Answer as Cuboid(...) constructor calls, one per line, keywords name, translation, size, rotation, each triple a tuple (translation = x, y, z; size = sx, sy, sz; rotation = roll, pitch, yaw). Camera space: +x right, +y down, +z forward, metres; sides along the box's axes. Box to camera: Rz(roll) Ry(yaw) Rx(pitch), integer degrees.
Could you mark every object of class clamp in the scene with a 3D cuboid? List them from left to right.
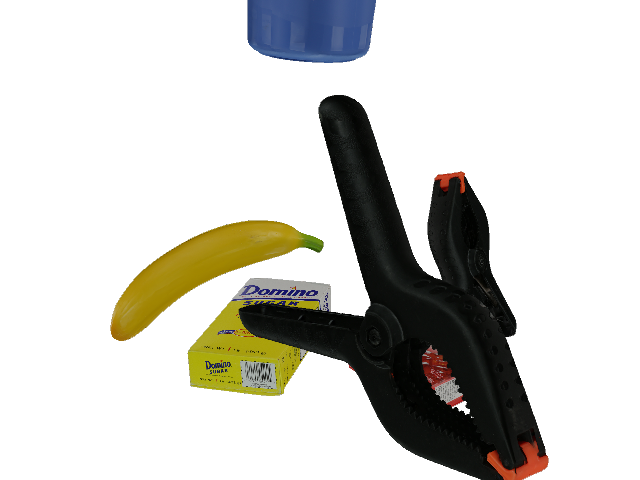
Cuboid(name="clamp", translation=(0.039, 0.035, 0.548), size=(0.036, 0.165, 0.210), rotation=(-13, 42, -40))
Cuboid(name="clamp", translation=(0.125, 0.028, 0.949), size=(0.039, 0.171, 0.120), rotation=(-11, 13, 33))

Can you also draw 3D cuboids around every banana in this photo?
Cuboid(name="banana", translation=(-0.098, 0.028, 0.867), size=(0.198, 0.069, 0.037), rotation=(-23, 39, 12))

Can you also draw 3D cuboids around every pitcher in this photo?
Cuboid(name="pitcher", translation=(0.004, -0.275, 0.891), size=(0.145, 0.243, 0.149), rotation=(7, 19, 8))

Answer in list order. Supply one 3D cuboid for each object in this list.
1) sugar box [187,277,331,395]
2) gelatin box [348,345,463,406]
Cuboid(name="sugar box", translation=(-0.056, 0.091, 1.061), size=(0.093, 0.048, 0.176), rotation=(4, 25, 15))
Cuboid(name="gelatin box", translation=(0.074, 0.083, 0.756), size=(0.073, 0.030, 0.089), rotation=(-19, 31, -34))
